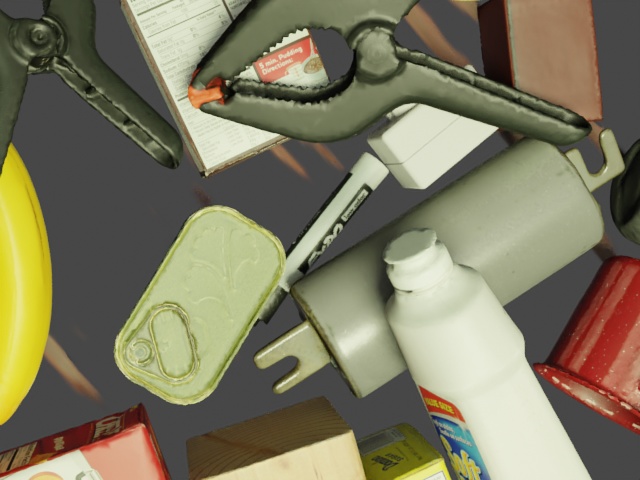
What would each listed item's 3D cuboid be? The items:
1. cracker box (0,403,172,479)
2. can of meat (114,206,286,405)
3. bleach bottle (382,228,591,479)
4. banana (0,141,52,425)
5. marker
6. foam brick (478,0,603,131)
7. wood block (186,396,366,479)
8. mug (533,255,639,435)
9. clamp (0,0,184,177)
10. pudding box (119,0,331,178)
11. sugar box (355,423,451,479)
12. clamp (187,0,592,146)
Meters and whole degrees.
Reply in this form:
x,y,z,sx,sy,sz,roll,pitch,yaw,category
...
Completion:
x,y,z,sx,sy,sz,roll,pitch,yaw,category
-0.171,0.205,0.588,0.213,0.072,0.164,-19,97,-8,cracker box
-0.067,0.031,0.584,0.057,0.084,0.102,31,89,-9,can of meat
0.093,0.099,0.567,0.068,0.103,0.250,-33,116,-9,bleach bottle
-0.184,0.002,0.592,0.070,0.037,0.198,-16,95,11,banana
-0.004,0.001,0.624,0.020,0.020,0.121,39,88,-9,marker
0.127,-0.104,0.620,0.051,0.053,0.078,-8,96,-8,foam brick
-0.004,0.207,0.602,0.090,0.091,0.206,-17,96,-7,wood block
0.186,0.062,0.610,0.093,0.117,0.081,32,83,-5,mug
-0.143,-0.100,0.580,0.120,0.039,0.171,-8,83,-31,clamp
-0.050,-0.103,0.601,0.090,0.039,0.113,-25,95,-6,pudding box
0.073,0.199,0.611,0.048,0.093,0.176,-21,96,-7,sugar box
0.031,-0.112,0.548,0.210,0.036,0.164,-7,117,5,clamp
